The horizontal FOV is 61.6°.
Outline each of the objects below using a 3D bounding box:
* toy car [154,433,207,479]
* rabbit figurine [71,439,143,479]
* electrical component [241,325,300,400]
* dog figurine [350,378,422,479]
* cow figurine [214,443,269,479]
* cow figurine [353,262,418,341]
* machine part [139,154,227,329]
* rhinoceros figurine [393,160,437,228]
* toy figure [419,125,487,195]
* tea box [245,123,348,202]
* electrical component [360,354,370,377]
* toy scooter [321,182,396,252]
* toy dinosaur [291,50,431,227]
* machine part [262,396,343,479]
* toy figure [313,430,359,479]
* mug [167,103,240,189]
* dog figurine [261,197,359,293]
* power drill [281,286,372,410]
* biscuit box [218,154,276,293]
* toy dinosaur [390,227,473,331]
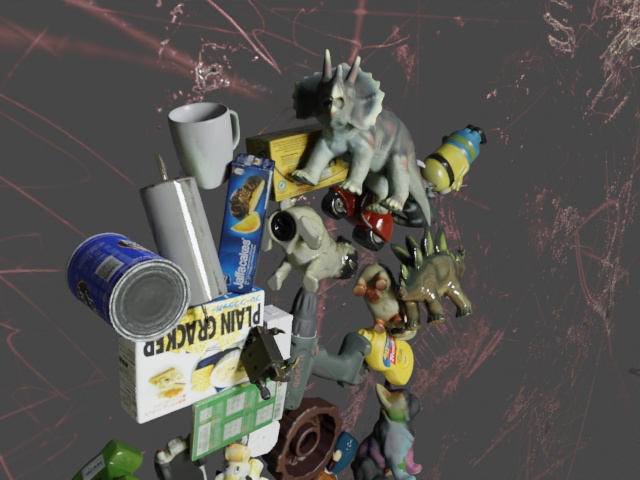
[{"bbox_3d":[-0.219,0.404,0.879,0.073,0.056,0.201,-21,116,-32],"label":"toy car"},{"bbox_3d":[-0.282,0.404,0.769,0.159,0.121,0.170,-45,128,-16],"label":"rabbit figurine"},{"bbox_3d":[-0.077,0.180,0.820,0.045,0.102,0.078,12,121,-43],"label":"electrical component"},{"bbox_3d":[0.144,0.428,1.210,0.108,0.192,0.219,8,68,-62],"label":"dog figurine"},{"bbox_3d":[-0.140,0.417,0.909,0.098,0.068,0.167,-72,159,-46],"label":"cow figurine"},{"bbox_3d":[0.141,0.130,1.109,0.194,0.085,0.127,59,25,-23],"label":"cow figurine"},{"bbox_3d":[-0.184,0.003,0.730,0.079,0.079,0.243,-21,99,-38],"label":"machine part"},{"bbox_3d":[0.180,-0.087,1.065,0.073,0.112,0.190,-53,141,-15],"label":"rhinoceros figurine"},{"bbox_3d":[0.282,-0.177,1.157,0.089,0.082,0.180,46,77,-23],"label":"toy figure"},{"bbox_3d":[-0.031,-0.131,0.873,0.169,0.068,0.098,-19,114,-38],"label":"tea box"},{"bbox_3d":[0.074,0.275,1.144,0.063,0.021,0.093,-55,134,-16],"label":"electrical component"},{"bbox_3d":[0.089,-0.070,1.009,0.183,0.075,0.135,39,75,-39],"label":"toy scooter"},{"bbox_3d":[0.086,-0.150,0.858,0.404,0.131,0.192,17,89,-52],"label":"toy dinosaur"},{"bbox_3d":[-0.034,0.389,1.054,0.179,0.056,0.179,-18,116,-40],"label":"machine part"},{"bbox_3d":[0.024,0.482,1.140,0.064,0.058,0.154,43,77,-37],"label":"toy figure"},{"bbox_3d":[-0.156,-0.133,0.754,0.109,0.081,0.107,-42,141,-48],"label":"mug"},{"bbox_3d":[-0.005,-0.001,0.938,0.190,0.121,0.172,-21,119,-56],"label":"dog figurine"},{"bbox_3d":[0.006,0.205,1.015,0.207,0.086,0.232,16,93,-50],"label":"power drill"},{"bbox_3d":[-0.113,-0.021,0.798,0.059,0.063,0.202,10,112,-4],"label":"biscuit box"},{"bbox_3d":[0.245,0.074,1.128,0.471,0.105,0.198,1,74,-61],"label":"toy dinosaur"}]
